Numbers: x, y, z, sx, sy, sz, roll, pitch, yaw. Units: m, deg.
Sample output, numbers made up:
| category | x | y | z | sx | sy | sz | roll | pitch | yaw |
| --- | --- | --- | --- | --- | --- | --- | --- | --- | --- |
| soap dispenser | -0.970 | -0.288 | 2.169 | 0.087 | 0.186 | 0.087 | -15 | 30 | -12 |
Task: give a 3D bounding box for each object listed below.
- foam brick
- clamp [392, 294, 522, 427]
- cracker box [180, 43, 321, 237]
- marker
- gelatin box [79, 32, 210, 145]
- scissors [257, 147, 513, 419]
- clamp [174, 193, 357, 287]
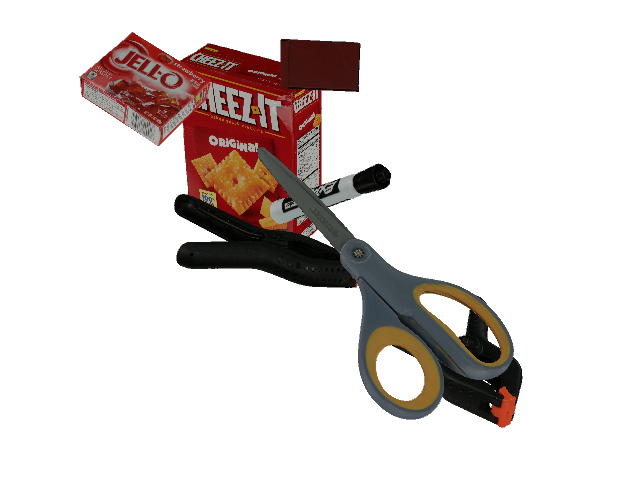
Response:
| category | x | y | z | sx | sy | sz | roll | pitch | yaw |
| --- | --- | --- | --- | --- | --- | --- | --- | --- | --- |
| foam brick | -0.001 | -0.183 | 1.118 | 0.078 | 0.051 | 0.053 | 1 | 11 | -10 |
| clamp | 0.129 | 0.097 | 0.928 | 0.120 | 0.039 | 0.172 | -17 | 36 | -24 |
| cracker box | -0.084 | -0.112 | 1.289 | 0.164 | 0.214 | 0.072 | 19 | 39 | 25 |
| marker | 0.007 | -0.035 | 0.812 | 0.020 | 0.020 | 0.121 | 0 | -12 | -44 |
| gelatin box | -0.154 | -0.135 | 0.936 | 0.089 | 0.073 | 0.030 | 33 | -35 | 10 |
| scissors | 0.016 | 0.027 | 0.622 | 0.202 | 0.096 | 0.016 | 33 | -26 | 15 |
| clamp | -0.056 | 0.013 | 1.094 | 0.210 | 0.036 | 0.164 | 17 | 19 | -7 |
